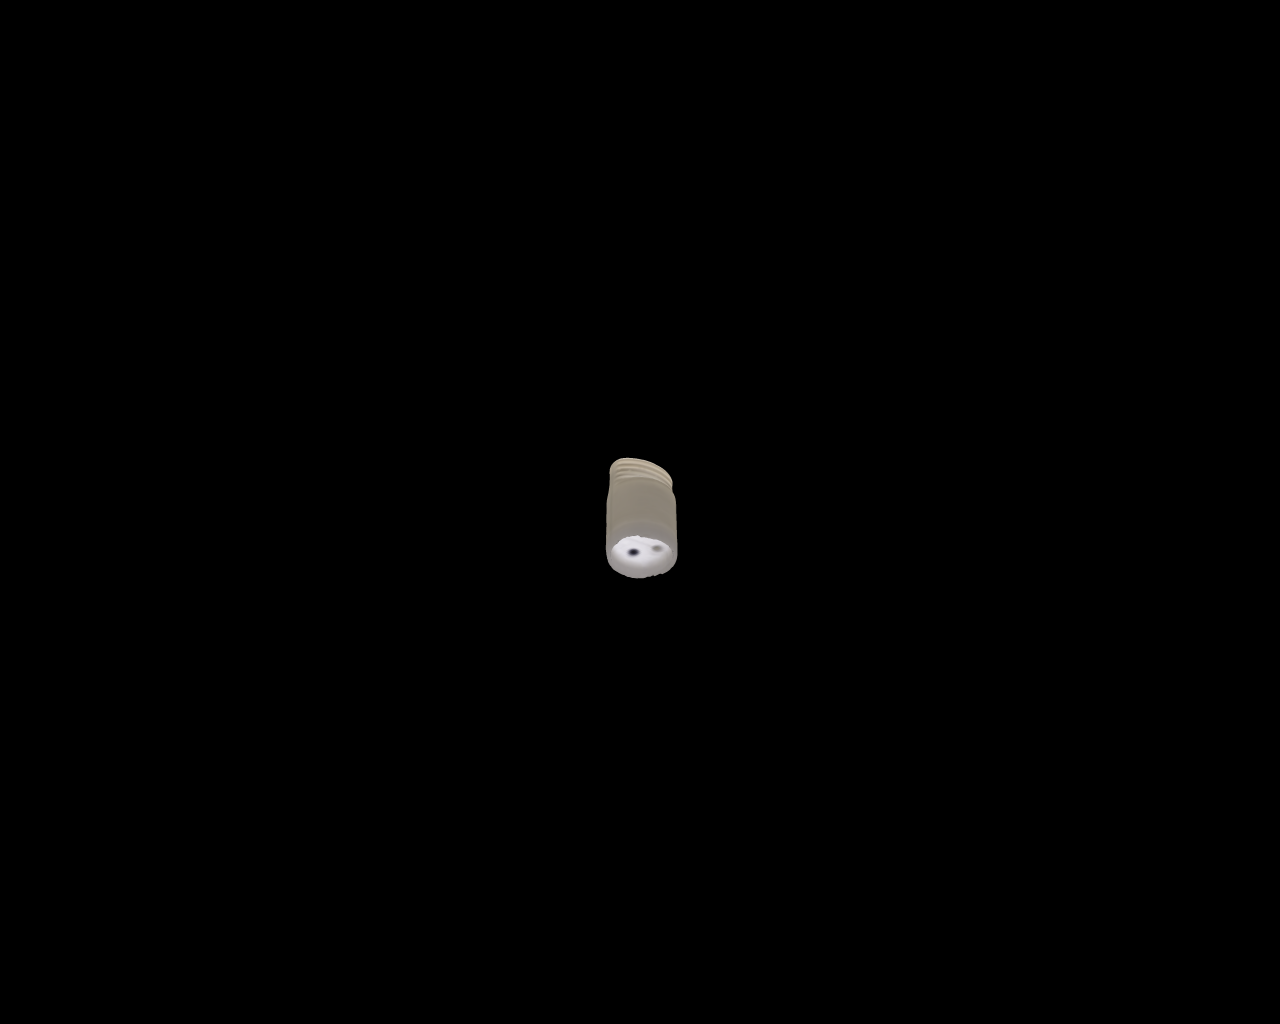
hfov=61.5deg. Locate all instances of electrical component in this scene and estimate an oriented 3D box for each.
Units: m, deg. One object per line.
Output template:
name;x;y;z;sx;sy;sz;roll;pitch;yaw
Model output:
electrical component;0.001;-0.003;0.650;0.043;0.081;0.043;0;-41;0
